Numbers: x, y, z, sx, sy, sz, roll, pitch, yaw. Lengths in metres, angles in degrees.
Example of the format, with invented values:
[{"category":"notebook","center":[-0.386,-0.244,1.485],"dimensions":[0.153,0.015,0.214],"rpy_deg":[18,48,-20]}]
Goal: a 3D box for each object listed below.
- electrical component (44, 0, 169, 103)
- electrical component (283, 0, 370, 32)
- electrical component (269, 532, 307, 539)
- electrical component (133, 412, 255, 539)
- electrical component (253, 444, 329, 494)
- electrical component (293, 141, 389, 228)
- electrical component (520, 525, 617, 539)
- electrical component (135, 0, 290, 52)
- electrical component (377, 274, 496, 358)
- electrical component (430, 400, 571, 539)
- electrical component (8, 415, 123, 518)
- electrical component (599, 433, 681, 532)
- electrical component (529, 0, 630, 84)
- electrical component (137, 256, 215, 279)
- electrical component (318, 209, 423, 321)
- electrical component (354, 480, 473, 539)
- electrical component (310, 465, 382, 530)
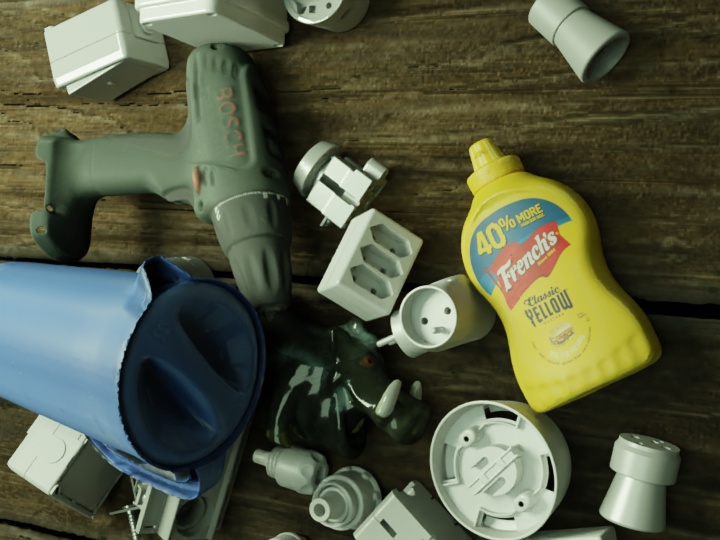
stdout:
[{"category":"electrical component","center":[-0.209,-0.186,0.915],"dimensions":[0.096,0.062,0.061],"rpy_deg":[-16,82,26]},{"category":"electrical component","center":[-0.024,-0.213,0.830],"dimensions":[0.055,0.047,0.055],"rpy_deg":[0,90,27]},{"category":"electrical component","center":[-0.065,0.227,0.841],"dimensions":[0.035,0.061,0.035],"rpy_deg":[0,90,27]},{"category":"electrical component","center":[-0.138,0.150,0.876],"dimensions":[0.063,0.079,0.121],"rpy_deg":[26,102,47]},{"category":"electrical component","center":[-0.057,0.155,0.853],"dimensions":[0.061,0.035,0.035],"rpy_deg":[12,95,29]},{"category":"electrical component","center":[-0.018,-0.067,0.828],"dimensions":[0.055,0.048,0.066],"rpy_deg":[38,106,14]},{"category":"electrical component","center":[0.136,0.207,0.731],"dimensions":[0.066,0.077,0.047],"rpy_deg":[-12,84,27]},{"category":"electrical component","center":[-0.113,-0.211,0.838],"dimensions":[0.078,0.113,0.057],"rpy_deg":[-1,86,27]},{"category":"electrical component","center":[0.049,0.038,0.775],"dimensions":[0.079,0.077,0.044],"rpy_deg":[-26,79,25]},{"category":"electrical component","center":[0.099,0.138,0.757],"dimensions":[0.099,0.064,0.099],"rpy_deg":[0,90,27]},{"category":"electrical component","center":[-0.246,0.165,0.920],"dimensions":[0.061,0.096,0.061],"rpy_deg":[25,72,25]},{"category":"electrical component","center":[0.189,0.142,0.722],"dimensions":[0.045,0.045,0.055],"rpy_deg":[14,96,26]},{"category":"electrical component","center":[0.149,-0.167,0.746],"dimensions":[0.044,0.044,0.065],"rpy_deg":[-49,65,18]},{"category":"electrical component","center":[-0.156,0.016,0.896],"dimensions":[0.055,0.047,0.055],"rpy_deg":[0,90,27]},{"category":"electrical component","center":[0.000,0.000,0.807],"dimensions":[0.047,0.077,0.065],"rpy_deg":[32,69,-16]},{"category":"electrical component","center":[0.045,0.210,0.792],"dimensions":[0.089,0.050,0.055],"rpy_deg":[46,109,19]},{"category":"electrical component","center":[-0.016,0.176,0.816],"dimensions":[0.048,0.062,0.048],"rpy_deg":[0,90,27]}]
